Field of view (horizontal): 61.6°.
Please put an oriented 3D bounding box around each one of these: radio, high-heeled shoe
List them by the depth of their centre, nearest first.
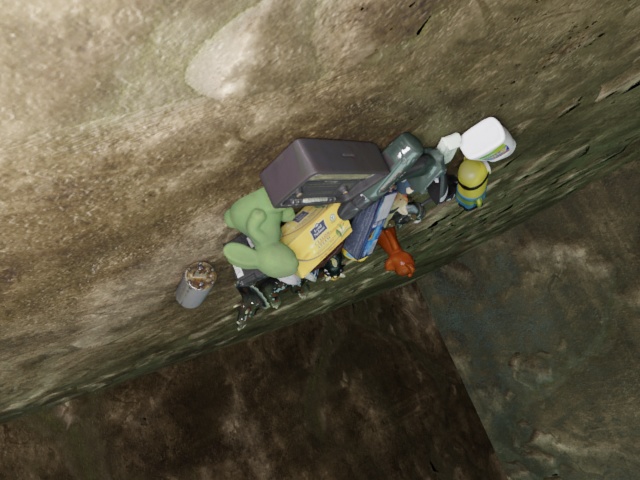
[{"bbox_3d":[0.010,-0.119,0.983,0.229,0.073,0.131,-7,159,-48],"label":"radio"},{"bbox_3d":[0.339,-0.155,1.411,0.145,0.086,0.248,-31,168,-9],"label":"high-heeled shoe"}]

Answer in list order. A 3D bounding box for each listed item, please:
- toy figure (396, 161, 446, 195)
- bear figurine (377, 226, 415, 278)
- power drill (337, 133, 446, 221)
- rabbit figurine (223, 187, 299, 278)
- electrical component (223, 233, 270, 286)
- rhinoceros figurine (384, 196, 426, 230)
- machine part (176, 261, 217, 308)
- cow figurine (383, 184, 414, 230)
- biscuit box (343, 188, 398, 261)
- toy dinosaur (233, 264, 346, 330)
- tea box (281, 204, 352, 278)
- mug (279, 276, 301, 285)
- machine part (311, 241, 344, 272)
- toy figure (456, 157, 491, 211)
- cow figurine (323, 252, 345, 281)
[{"bbox_3d":[0.234,-0.146,1.254,0.058,0.064,0.154,2,166,-24],"label":"toy figure"},{"bbox_3d":[0.212,0.040,1.690,0.132,0.196,0.120,-22,170,0],"label":"bear figurine"},{"bbox_3d":[0.158,-0.132,1.140,0.207,0.086,0.232,-6,146,-41],"label":"power drill"},{"bbox_3d":[-0.109,-0.002,1.033,0.159,0.170,0.121,-22,166,-7],"label":"rabbit figurine"},{"bbox_3d":[-0.142,0.032,1.238,0.134,0.115,0.058,-26,169,20],"label":"electrical component"},{"bbox_3d":[0.232,-0.069,1.559,0.190,0.073,0.112,-16,164,-28],"label":"rhinoceros figurine"},{"bbox_3d":[-0.316,0.117,1.361,0.079,0.079,0.243,-16,164,-27],"label":"machine part"},{"bbox_3d":[0.160,-0.076,1.388,0.127,0.085,0.195,-14,163,-12],"label":"cow figurine"},{"bbox_3d":[0.117,-0.046,1.294,0.059,0.063,0.202,-21,142,-41],"label":"biscuit box"},{"bbox_3d":[-0.110,0.134,1.717,0.405,0.131,0.192,-28,168,-3],"label":"toy dinosaur"},{"bbox_3d":[-0.017,-0.012,1.163,0.169,0.068,0.098,-44,132,-23],"label":"tea box"},{"bbox_3d":[-0.085,0.051,1.467,0.081,0.109,0.107,-34,-154,58],"label":"mug"},{"bbox_3d":[-0.003,-0.004,1.313,0.179,0.056,0.179,-31,147,-24],"label":"machine part"},{"bbox_3d":[0.394,-0.139,1.393,0.082,0.089,0.180,17,149,15],"label":"toy figure"},{"bbox_3d":[0.038,0.068,1.577,0.068,0.098,0.167,-18,129,-7],"label":"cow figurine"}]
